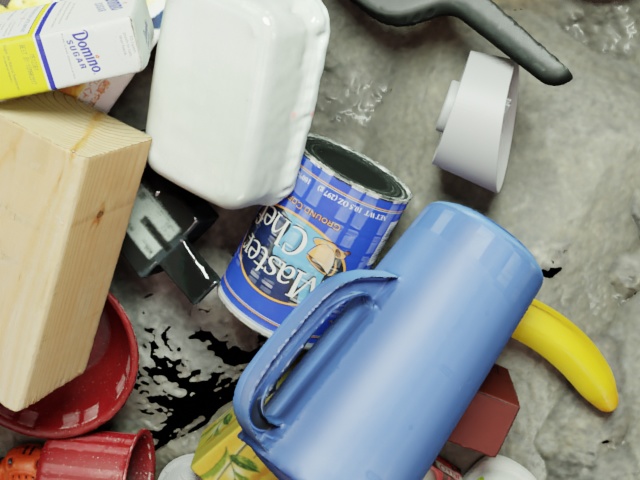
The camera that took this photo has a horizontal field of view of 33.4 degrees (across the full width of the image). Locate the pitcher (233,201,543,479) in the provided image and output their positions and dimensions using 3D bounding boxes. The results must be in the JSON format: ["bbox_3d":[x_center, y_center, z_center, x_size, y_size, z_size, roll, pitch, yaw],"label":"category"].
[{"bbox_3d":[0.053,0.087,0.792,0.145,0.149,0.242,34,80,11],"label":"pitcher"}]

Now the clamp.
[{"bbox_3d":[0.095,-0.190,0.776,0.210,0.036,0.164,0,80,13],"label":"clamp"}]

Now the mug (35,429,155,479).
[{"bbox_3d":[-0.194,0.214,0.936,0.081,0.093,0.117,4,144,8],"label":"mug"}]

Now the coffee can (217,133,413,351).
[{"bbox_3d":[-0.006,0.001,0.838,0.102,0.102,0.140,27,108,-5],"label":"coffee can"}]

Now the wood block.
[{"bbox_3d":[-0.206,0.007,0.784,0.090,0.090,0.206,27,112,15],"label":"wood block"}]

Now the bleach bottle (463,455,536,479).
[{"bbox_3d":[0.141,0.275,0.839,0.068,0.250,0.103,34,107,-8],"label":"bleach bottle"}]

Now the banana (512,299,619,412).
[{"bbox_3d":[0.171,0.080,0.889,0.197,0.037,0.070,23,125,-3],"label":"banana"}]

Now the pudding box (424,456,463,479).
[{"bbox_3d":[0.059,0.227,0.941,0.090,0.039,0.114,34,107,-8],"label":"pudding box"}]

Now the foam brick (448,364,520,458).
[{"bbox_3d":[0.128,0.135,0.886,0.053,0.078,0.051,21,107,-4],"label":"foam brick"}]

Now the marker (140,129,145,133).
[{"bbox_3d":[-0.155,-0.078,0.866,0.121,0.020,0.020,-14,107,9],"label":"marker"}]

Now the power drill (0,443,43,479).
[{"bbox_3d":[-0.329,0.269,0.973,0.187,0.057,0.184,3,104,0],"label":"power drill"}]

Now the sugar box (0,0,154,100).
[{"bbox_3d":[-0.206,-0.130,0.735,0.176,0.093,0.048,-9,117,1],"label":"sugar box"}]

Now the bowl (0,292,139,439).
[{"bbox_3d":[-0.228,0.085,0.905,0.162,0.055,0.162,1,108,3],"label":"bowl"}]
